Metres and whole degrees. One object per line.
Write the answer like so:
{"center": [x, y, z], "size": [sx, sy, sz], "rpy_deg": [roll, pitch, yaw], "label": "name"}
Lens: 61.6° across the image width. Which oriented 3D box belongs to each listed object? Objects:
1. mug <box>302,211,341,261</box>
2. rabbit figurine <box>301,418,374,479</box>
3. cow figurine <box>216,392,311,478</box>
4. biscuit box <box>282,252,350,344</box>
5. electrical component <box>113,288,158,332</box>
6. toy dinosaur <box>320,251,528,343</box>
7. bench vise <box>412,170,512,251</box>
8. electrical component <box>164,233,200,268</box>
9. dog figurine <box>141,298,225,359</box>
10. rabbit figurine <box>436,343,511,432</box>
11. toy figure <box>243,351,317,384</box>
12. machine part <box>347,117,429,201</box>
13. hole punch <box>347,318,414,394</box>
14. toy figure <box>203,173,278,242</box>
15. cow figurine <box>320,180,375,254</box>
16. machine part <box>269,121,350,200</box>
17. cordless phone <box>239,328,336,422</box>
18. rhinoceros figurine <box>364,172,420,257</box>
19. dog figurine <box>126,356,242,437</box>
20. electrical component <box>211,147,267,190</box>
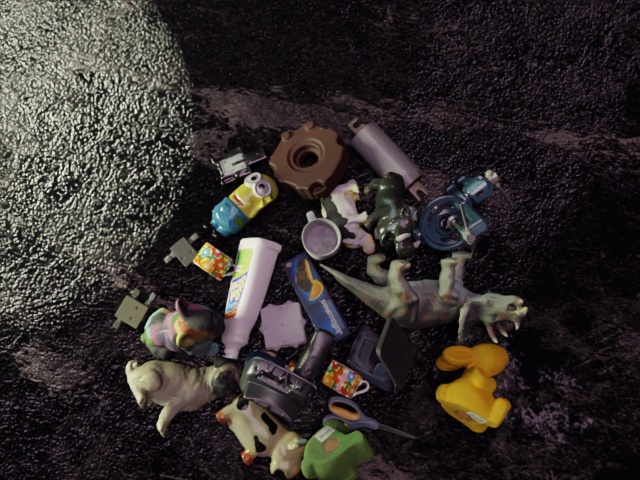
{"center": [-0.002, -0.003, 1.154], "size": [0.081, 0.107, 0.109], "rpy_deg": [-29, 75, -7], "label": "mug"}
{"center": [0.040, 0.462, 1.029], "size": [0.159, 0.121, 0.170], "rpy_deg": [-36, 114, -37], "label": "rabbit figurine"}
{"center": [-0.105, 0.389, 1.081], "size": [0.127, 0.085, 0.195], "rpy_deg": [-37, 79, -2], "label": "cow figurine"}
{"center": [-0.008, 0.128, 1.148], "size": [0.063, 0.059, 0.202], "rpy_deg": [-28, 79, -6], "label": "biscuit box"}
{"center": [-0.396, 0.149, 1.147], "size": [0.078, 0.045, 0.102], "rpy_deg": [20, 79, 12], "label": "electrical component"}
{"center": [0.209, 0.125, 1.123], "size": [0.405, 0.131, 0.192], "rpy_deg": [-2, 96, 12], "label": "toy dinosaur"}
{"center": [0.298, -0.052, 1.112], "size": [0.224, 0.241, 0.128], "rpy_deg": [-27, 106, 7], "label": "bench vise"}
{"center": [-0.295, 0.030, 1.189], "size": [0.094, 0.021, 0.063], "rpy_deg": [-39, 81, -9], "label": "electrical component"}
{"center": [-0.276, 0.174, 1.058], "size": [0.192, 0.219, 0.108], "rpy_deg": [-2, 74, -1], "label": "dog figurine"}
{"center": [0.317, 0.282, 1.103], "size": [0.162, 0.121, 0.173], "rpy_deg": [30, 66, 16], "label": "rabbit figurine"}
{"center": [-0.082, 0.277, 1.118], "size": [0.155, 0.058, 0.064], "rpy_deg": [15, 108, 1], "label": "toy figure"}
{"center": [0.150, -0.181, 1.209], "size": [0.079, 0.079, 0.243], "rpy_deg": [-41, 81, -8], "label": "machine part"}
{"center": [0.125, 0.236, 1.097], "size": [0.092, 0.142, 0.115], "rpy_deg": [-20, 114, 32], "label": "hole punch"}
{"center": [-0.172, -0.074, 1.185], "size": [0.180, 0.089, 0.082], "rpy_deg": [-45, 95, 0], "label": "toy figure"}
{"center": [0.061, -0.040, 1.182], "size": [0.098, 0.068, 0.167], "rpy_deg": [-18, 75, 2], "label": "cow figurine"}
{"center": [-0.024, -0.176, 1.193], "size": [0.179, 0.056, 0.179], "rpy_deg": [-6, 66, 14], "label": "machine part"}
{"center": [-0.061, 0.244, 1.055], "size": [0.146, 0.089, 0.184], "rpy_deg": [29, 87, -5], "label": "cordless phone"}
{"center": [0.156, -0.051, 1.124], "size": [0.112, 0.073, 0.190], "rpy_deg": [-20, 58, 25], "label": "rhinoceros figurine"}
{"center": [-0.272, 0.274, 1.090], "size": [0.190, 0.121, 0.172], "rpy_deg": [-36, 104, -13], "label": "dog figurine"}
{"center": [-0.180, -0.171, 1.221], "size": [0.119, 0.047, 0.075], "rpy_deg": [-26, 79, -6], "label": "electrical component"}
